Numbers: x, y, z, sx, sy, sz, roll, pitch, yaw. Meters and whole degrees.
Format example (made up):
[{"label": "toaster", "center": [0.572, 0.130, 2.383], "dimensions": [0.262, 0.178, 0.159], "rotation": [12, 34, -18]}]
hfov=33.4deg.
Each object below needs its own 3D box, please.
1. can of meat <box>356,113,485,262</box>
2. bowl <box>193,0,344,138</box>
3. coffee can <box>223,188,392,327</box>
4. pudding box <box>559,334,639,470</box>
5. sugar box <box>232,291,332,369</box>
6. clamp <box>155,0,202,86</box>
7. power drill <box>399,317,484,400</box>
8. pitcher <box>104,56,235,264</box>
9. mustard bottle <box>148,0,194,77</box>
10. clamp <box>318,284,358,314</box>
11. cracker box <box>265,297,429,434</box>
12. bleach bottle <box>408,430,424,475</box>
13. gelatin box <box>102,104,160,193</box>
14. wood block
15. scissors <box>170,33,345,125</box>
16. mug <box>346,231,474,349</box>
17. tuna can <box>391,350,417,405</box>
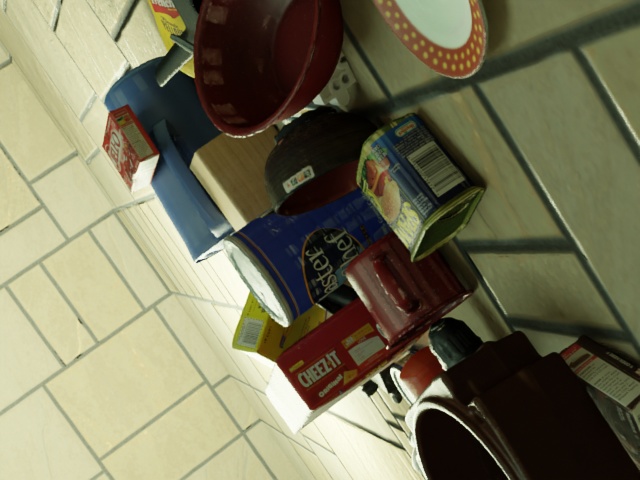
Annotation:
[{"label": "can of meat", "center": [0.075, -0.042, 0.834], "dimensions": [0.084, 0.057, 0.102], "rotation": [53, 166, 14]}, {"label": "bowl", "center": [-0.032, -0.155, 0.816], "dimensions": [0.162, 0.055, 0.162], "rotation": [-9, 79, 51]}, {"label": "coffee can", "center": [-0.007, 0.001, 1.022], "dimensions": [0.103, 0.140, 0.103], "rotation": [50, 165, 18]}, {"label": "pudding box", "center": [0.226, 0.134, 0.786], "dimensions": [0.090, 0.039, 0.113], "rotation": [33, 154, 58]}, {"label": "sugar box", "center": [-0.033, 0.115, 1.291], "dimensions": [0.048, 0.093, 0.176], "rotation": [10, 164, 35]}, {"label": "clamp", "center": [-0.082, -0.190, 0.979], "dimensions": [0.164, 0.036, 0.210], "rotation": [23, 146, 10]}, {"label": "power drill", "center": [0.143, 0.146, 1.025], "dimensions": [0.184, 0.057, 0.188], "rotation": [51, 167, -8]}, {"label": "pitcher", "center": [-0.161, -0.102, 1.310], "dimensions": [0.243, 0.144, 0.149], "rotation": [57, 143, 2]}, {"label": "mustard bottle", "center": [-0.135, -0.244, 1.033], "dimensions": [0.096, 0.058, 0.191], "rotation": [33, 156, 33]}, {"label": "clamp", "center": [-0.024, 0.050, 1.306], "dimensions": [0.171, 0.039, 0.120], "rotation": [28, 162, 2]}, {"label": "cracker box", "center": [0.026, 0.129, 1.169], "dimensions": [0.072, 0.164, 0.214], "rotation": [53, 166, 9]}, {"label": "bleach bottle", "center": [0.169, 0.271, 1.160], "dimensions": [0.068, 0.102, 0.251], "rotation": [54, 167, -31]}, {"label": "gelatin box", "center": [-0.225, -0.106, 1.258], "dimensions": [0.073, 0.030, 0.089], "rotation": [57, 154, 10]}, {"label": "wood block", "center": [-0.046, -0.031, 1.182], "dimensions": [0.206, 0.090, 0.091], "rotation": [54, 166, 0]}, {"label": "scissors", "center": [-0.044, -0.136, 0.964], "dimensions": [0.201, 0.016, 0.096], "rotation": [38, 158, -12]}, {"label": "mug", "center": [0.073, 0.039, 0.941], "dimensions": [0.081, 0.093, 0.117], "rotation": [56, -165, 11]}, {"label": "tuna can", "center": [0.120, 0.170, 1.228], "dimensions": [0.086, 0.033, 0.086], "rotation": [50, 166, 17]}]
